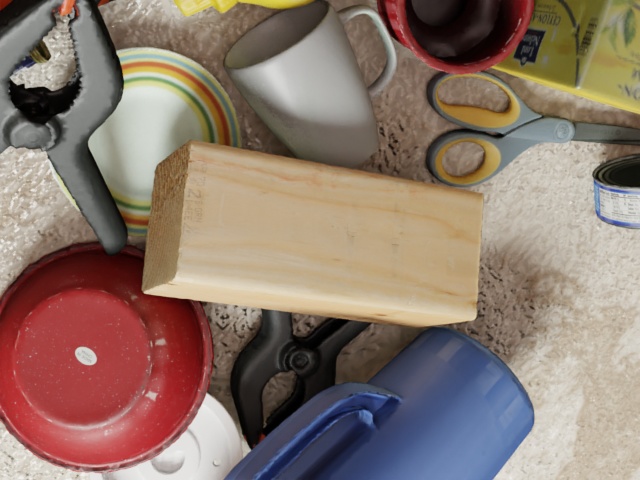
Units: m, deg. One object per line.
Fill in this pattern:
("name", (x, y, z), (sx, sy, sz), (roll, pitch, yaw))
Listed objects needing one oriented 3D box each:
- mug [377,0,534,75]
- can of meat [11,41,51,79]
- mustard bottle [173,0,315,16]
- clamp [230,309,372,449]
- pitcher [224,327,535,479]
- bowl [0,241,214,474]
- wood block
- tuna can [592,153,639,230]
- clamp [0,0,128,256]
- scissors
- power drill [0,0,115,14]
("mug", (0.095, -0.171, 0.718), (0.117, 0.081, 0.093), (-40, 110, 2))
("can of meat", (-0.234, -0.135, 0.672), (0.084, 0.057, 0.102), (-32, 109, 0))
("mustard bottle", (-0.014, -0.207, 0.691), (0.191, 0.058, 0.096), (-37, 104, -4))
("clamp", (-0.025, 0.075, 0.786), (0.120, 0.039, 0.171), (30, 92, -14))
("pitcher", (0.035, 0.168, 0.744), (0.145, 0.149, 0.242), (44, 69, 7))
("bowl", (-0.154, 0.079, 0.720), (0.162, 0.055, 0.162), (0, 85, 0))
("wood block", (-0.005, 0.002, 0.713), (0.205, 0.091, 0.090), (9, 79, -22))
("tuna can", (0.245, -0.037, 0.786), (0.086, 0.086, 0.034), (-12, 109, -9))
("clamp", (-0.166, -0.068, 0.646), (0.164, 0.036, 0.210), (12, 130, -31))
("scissors", (0.165, -0.067, 0.798), (0.201, 0.016, 0.096), (19, 103, -16))
("power drill", (-0.173, -0.228, 0.635), (0.184, 0.057, 0.187), (-27, 102, -42))
